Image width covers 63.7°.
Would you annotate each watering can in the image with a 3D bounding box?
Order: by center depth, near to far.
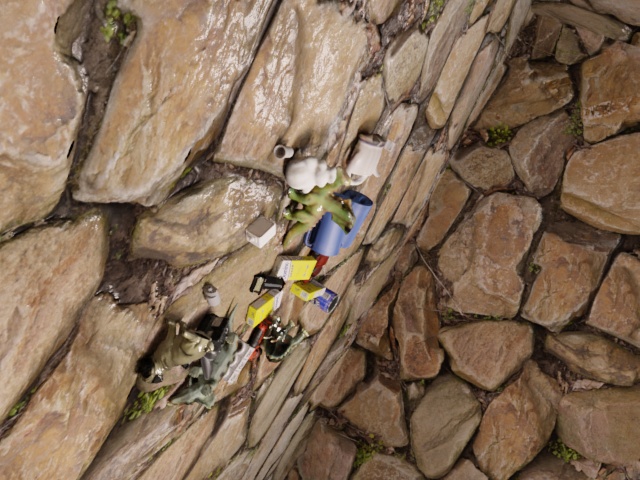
[{"bbox_3d":[0.201,-0.336,2.129,0.350,0.105,0.221,-20,135,-59],"label":"watering can"}]

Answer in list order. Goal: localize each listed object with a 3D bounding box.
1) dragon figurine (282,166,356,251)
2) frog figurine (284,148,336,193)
[{"bbox_3d":[0.005,-0.091,1.804,0.124,0.244,0.401,-40,150,-53],"label":"dragon figurine"},{"bbox_3d":[-0.032,-0.209,1.659,0.124,0.161,0.134,-34,147,-48],"label":"frog figurine"}]
